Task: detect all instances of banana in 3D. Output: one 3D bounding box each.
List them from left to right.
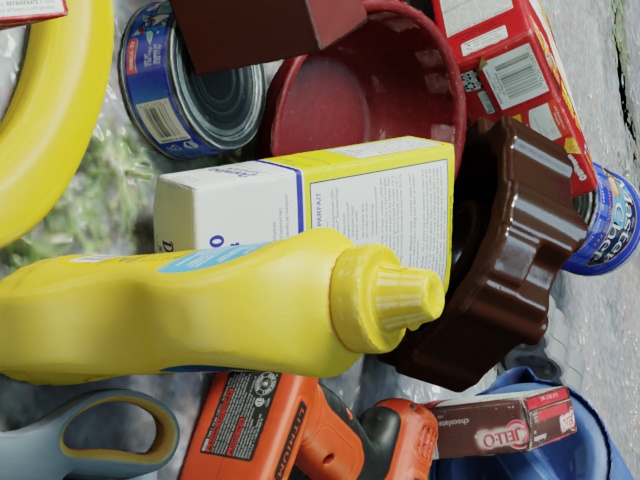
[{"bbox_3d":[-0.125,-0.061,0.460,0.069,0.037,0.197,55,42,-40],"label":"banana"}]

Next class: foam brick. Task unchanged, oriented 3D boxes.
[{"bbox_3d":[-0.027,-0.117,0.523,0.052,0.078,0.051,-45,123,-52],"label":"foam brick"}]

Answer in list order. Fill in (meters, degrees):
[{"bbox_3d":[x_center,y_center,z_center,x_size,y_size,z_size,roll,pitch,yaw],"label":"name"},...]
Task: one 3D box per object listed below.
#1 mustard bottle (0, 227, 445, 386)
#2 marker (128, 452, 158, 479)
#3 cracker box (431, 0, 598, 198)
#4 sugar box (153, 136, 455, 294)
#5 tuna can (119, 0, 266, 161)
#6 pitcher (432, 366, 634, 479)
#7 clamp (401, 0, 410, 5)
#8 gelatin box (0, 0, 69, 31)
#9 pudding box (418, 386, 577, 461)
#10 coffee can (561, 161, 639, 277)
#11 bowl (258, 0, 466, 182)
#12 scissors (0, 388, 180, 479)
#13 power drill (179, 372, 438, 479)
[{"bbox_3d":[-0.039,0.028,0.436,0.096,0.192,0.058,-4,88,-58],"label":"mustard bottle"},{"bbox_3d":[-0.089,0.160,0.497,0.020,0.020,0.121,23,66,-55],"label":"marker"},{"bbox_3d":[0.137,-0.151,0.812,0.164,0.072,0.213,53,24,-42],"label":"cracker box"},{"bbox_3d":[-0.004,0.000,0.573,0.175,0.048,0.093,-11,108,-36],"label":"sugar box"},{"bbox_3d":[-0.065,-0.086,0.564,0.086,0.034,0.086,15,72,-57],"label":"tuna can"},{"bbox_3d":[0.192,0.222,0.840,0.149,0.145,0.242,-51,139,-6],"label":"pitcher"},{"bbox_3d":[0.057,-0.136,0.760,0.171,0.039,0.120,24,80,-60],"label":"clamp"},{"bbox_3d":[-0.150,-0.085,0.390,0.089,0.073,0.030,-27,109,-57],"label":"gelatin box"},{"bbox_3d":[0.106,0.126,0.727,0.089,0.114,0.039,4,77,-58],"label":"pudding box"},{"bbox_3d":[0.218,-0.024,0.942,0.140,0.103,0.103,12,75,-57],"label":"coffee can"},{"bbox_3d":[0.016,-0.064,0.644,0.161,0.055,0.162,-13,109,-41],"label":"bowl"},{"bbox_3d":[-0.136,0.104,0.427,0.201,0.016,0.096,1,91,-49],"label":"scissors"},{"bbox_3d":[-0.003,0.153,0.603,0.187,0.057,0.184,46,53,-47],"label":"power drill"}]
